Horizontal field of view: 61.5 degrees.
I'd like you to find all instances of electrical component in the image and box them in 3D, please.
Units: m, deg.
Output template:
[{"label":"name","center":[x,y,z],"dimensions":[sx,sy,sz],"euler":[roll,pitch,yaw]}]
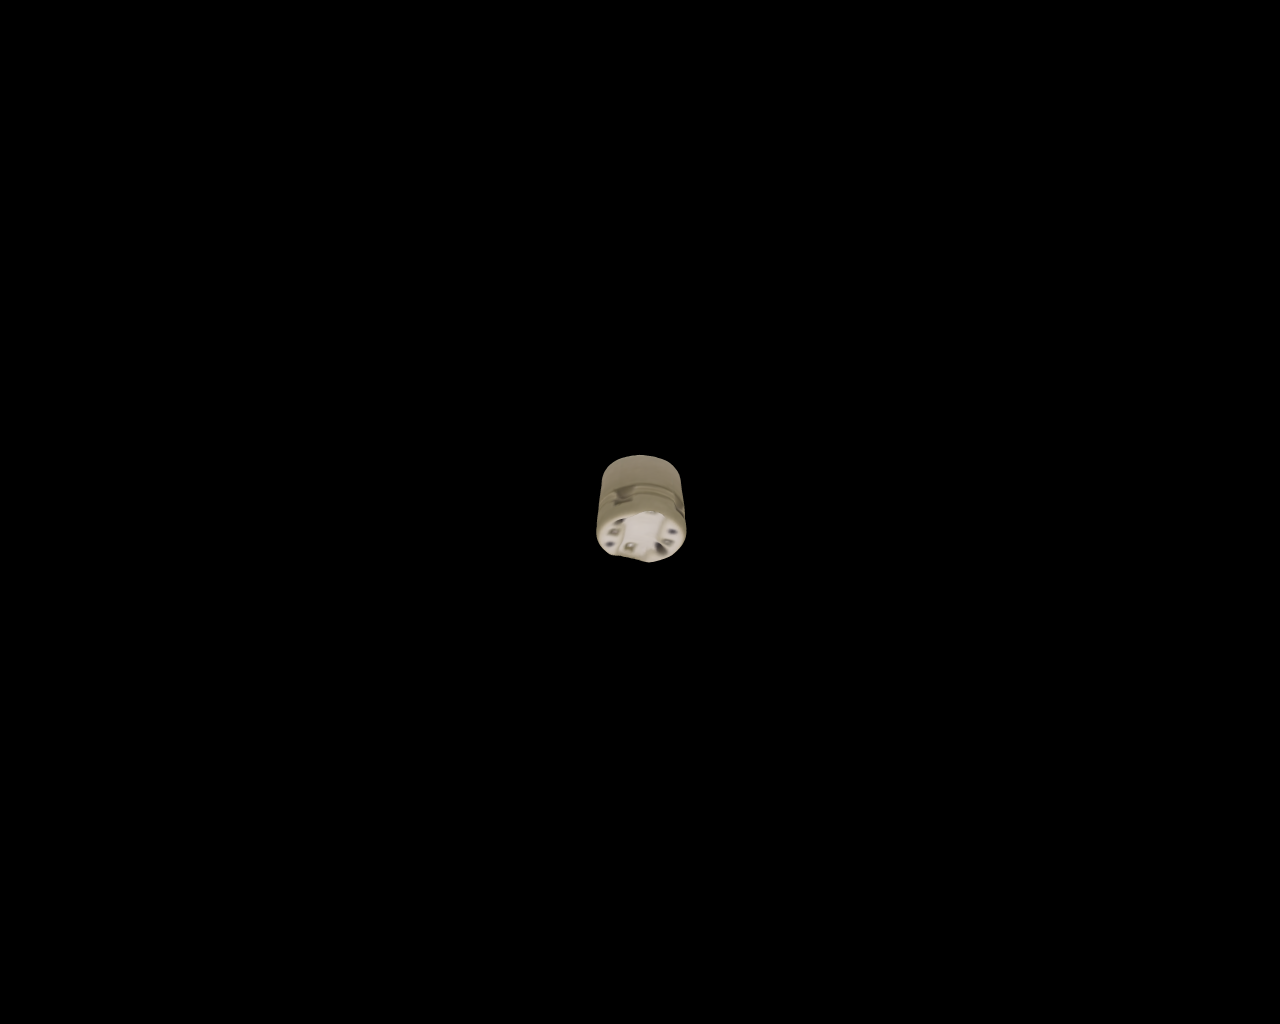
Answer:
[{"label":"electrical component","center":[0.001,-0.003,0.650],"dimensions":[0.055,0.047,0.055],"euler":[0,-37,0]}]
